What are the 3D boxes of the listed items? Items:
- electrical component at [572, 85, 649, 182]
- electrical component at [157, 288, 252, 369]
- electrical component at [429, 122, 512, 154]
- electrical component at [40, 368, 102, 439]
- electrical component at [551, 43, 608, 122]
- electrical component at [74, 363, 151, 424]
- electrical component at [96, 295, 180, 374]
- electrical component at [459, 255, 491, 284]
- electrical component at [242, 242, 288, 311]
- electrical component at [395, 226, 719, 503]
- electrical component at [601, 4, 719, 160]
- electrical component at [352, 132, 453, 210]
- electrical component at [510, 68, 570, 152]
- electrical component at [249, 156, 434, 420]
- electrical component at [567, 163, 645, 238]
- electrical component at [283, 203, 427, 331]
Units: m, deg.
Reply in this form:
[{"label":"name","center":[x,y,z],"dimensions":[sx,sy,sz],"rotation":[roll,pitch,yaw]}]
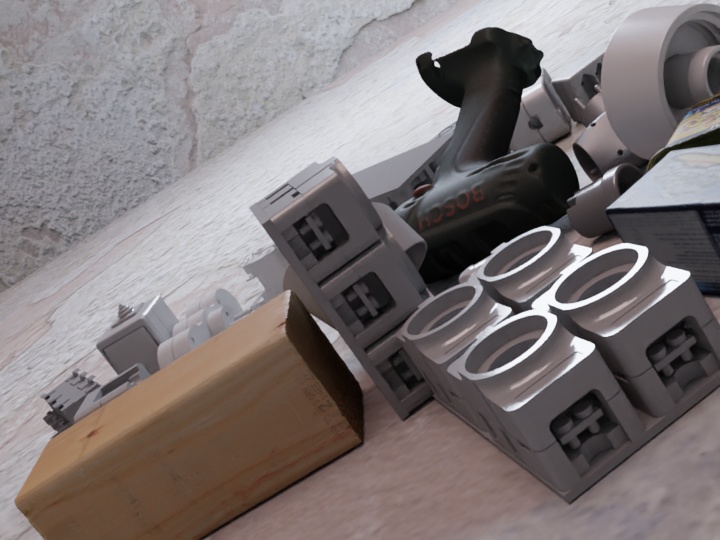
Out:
[{"label":"electrical component","center":[0.194,-0.110,0.812],"dimensions":[0.077,0.043,0.079],"rotation":[-34,56,-1]},{"label":"electrical component","center":[-0.134,0.058,1.019],"dimensions":[0.074,0.052,0.138],"rotation":[-29,15,19]},{"label":"electrical component","center":[0.106,-0.118,1.065],"dimensions":[0.080,0.051,0.080],"rotation":[-32,14,9]},{"label":"electrical component","center":[-0.260,0.135,1.022],"dimensions":[0.079,0.063,0.121],"rotation":[-39,15,-20]},{"label":"electrical component","center":[0.217,-0.177,1.023],"dimensions":[0.066,0.047,0.077],"rotation":[-37,14,-10]},{"label":"electrical component","center":[-0.162,0.124,0.787],"dimensions":[0.056,0.089,0.050],"rotation":[-32,14,10]},{"label":"electrical component","center":[-0.205,0.075,1.031],"dimensions":[0.062,0.096,0.061],"rotation":[-29,15,19]},{"label":"electrical component","center":[0.099,0.003,0.720],"dimensions":[0.061,0.035,0.035],"rotation":[-30,14,5]},{"label":"electrical component","center":[-0.077,0.004,1.047],"dimensions":[0.081,0.063,0.042],"rotation":[-26,17,30]},{"label":"electrical component","center":[0.095,0.037,0.563],"dimensions":[0.105,0.060,0.186],"rotation":[-36,14,-7]},{"label":"electrical component","center":[0.226,-0.130,0.736],"dimensions":[0.108,0.108,0.060],"rotation":[-40,21,-23]},{"label":"electrical component","center":[0.021,-0.059,1.043],"dimensions":[0.186,0.060,0.105],"rotation":[-17,22,49]},{"label":"electrical component","center":[0.164,-0.150,1.038],"dimensions":[0.059,0.053,0.095],"rotation":[-29,15,20]},{"label":"electrical component","center":[0.001,0.008,0.683],"dimensions":[0.062,0.150,0.089],"rotation":[-36,14,-3]},{"label":"electrical component","center":[0.167,-0.044,0.718],"dimensions":[0.046,0.040,0.040],"rotation":[-27,14,49]},{"label":"electrical component","center":[0.000,0.000,0.782],"dimensions":[0.099,0.064,0.099],"rotation":[-46,-16,-18]}]
